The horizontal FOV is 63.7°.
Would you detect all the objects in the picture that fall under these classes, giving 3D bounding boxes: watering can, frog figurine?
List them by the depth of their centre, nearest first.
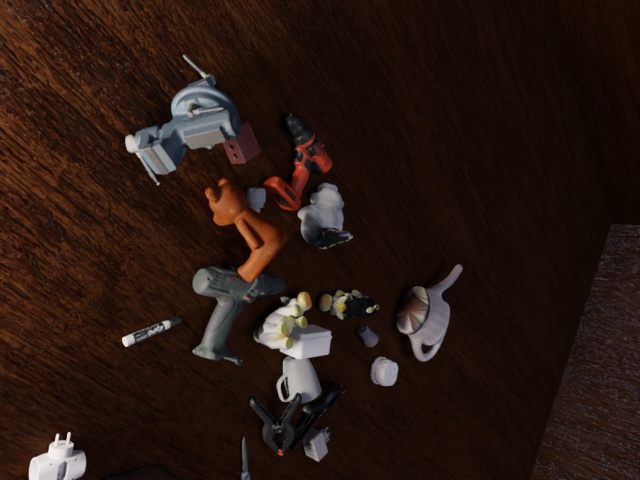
[{"bbox_3d":[0.004,-0.065,1.283,0.137,0.120,0.162,4,56,-38],"label":"frog figurine"},{"bbox_3d":[0.354,0.208,1.640,0.221,0.104,0.352,33,71,-42],"label":"watering can"}]
